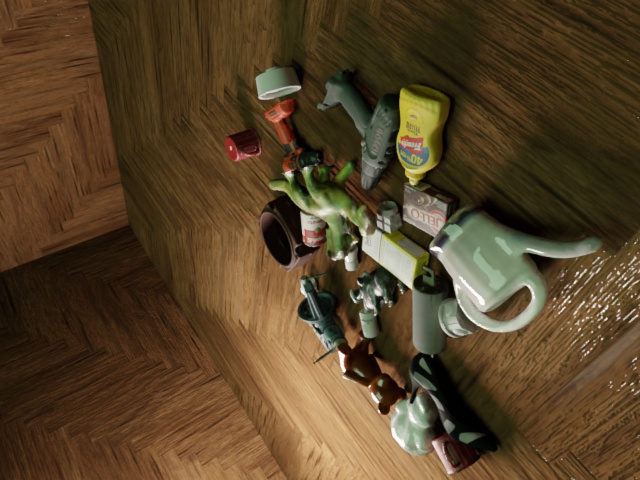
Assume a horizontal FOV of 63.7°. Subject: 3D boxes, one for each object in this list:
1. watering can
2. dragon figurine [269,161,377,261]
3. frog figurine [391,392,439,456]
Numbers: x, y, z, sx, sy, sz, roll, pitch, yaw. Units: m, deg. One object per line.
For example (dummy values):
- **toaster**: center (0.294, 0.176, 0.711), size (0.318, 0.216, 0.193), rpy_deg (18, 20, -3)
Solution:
- **watering can**: center (0.308, 0.026, 0.877), size (0.105, 0.227, 0.340), rpy_deg (-24, -25, -27)
- **dragon figurine**: center (0.004, -0.064, 1.268), size (0.123, 0.242, 0.408), rpy_deg (-15, 5, -32)
- **frog figurine**: center (0.244, 0.464, 1.303), size (0.123, 0.140, 0.155), rpy_deg (-17, -37, -10)
